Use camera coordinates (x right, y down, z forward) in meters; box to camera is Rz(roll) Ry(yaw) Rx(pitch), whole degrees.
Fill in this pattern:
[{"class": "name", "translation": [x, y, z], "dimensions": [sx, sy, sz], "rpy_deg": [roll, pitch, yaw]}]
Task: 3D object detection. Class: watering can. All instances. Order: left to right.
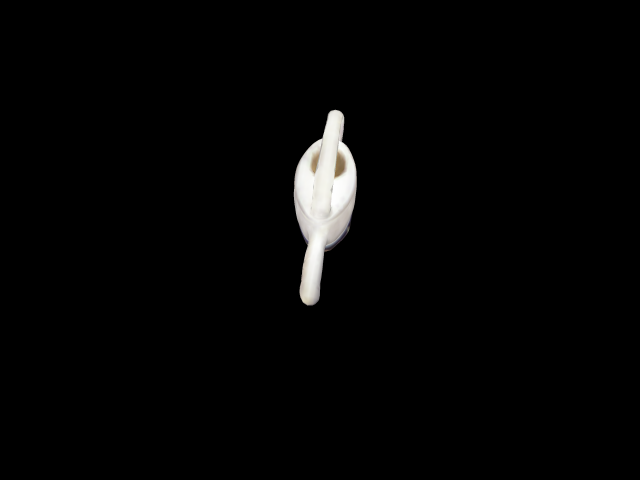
[{"class": "watering can", "translation": [0.003, -0.043, 0.850], "dimensions": [0.104, 0.354, 0.220], "rpy_deg": [8, -23, 3]}]
